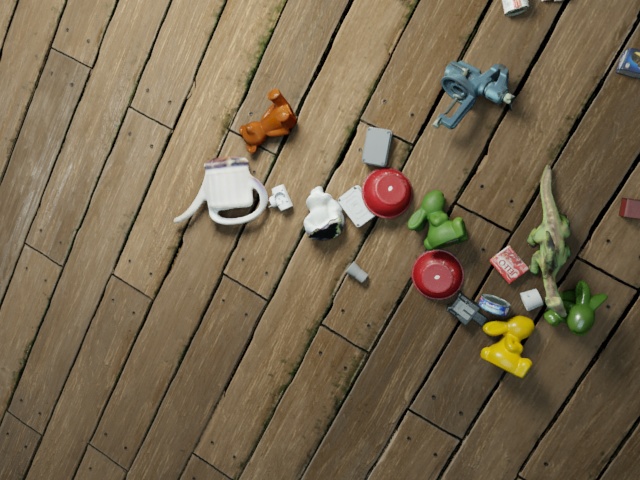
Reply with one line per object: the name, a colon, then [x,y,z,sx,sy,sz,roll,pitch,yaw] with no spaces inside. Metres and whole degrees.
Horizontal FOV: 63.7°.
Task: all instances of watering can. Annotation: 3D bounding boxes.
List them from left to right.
watering can: [-0.339,-0.159,1.699,0.347,0.104,0.224,-4,94,15]

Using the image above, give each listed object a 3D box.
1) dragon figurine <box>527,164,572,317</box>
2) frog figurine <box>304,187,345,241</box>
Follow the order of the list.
dragon figurine: [0.632,0.002,1.402,0.122,0.245,0.408,-5,97,20]
frog figurine: [0.005,-0.082,1.637,0.136,0.121,0.163,-39,50,23]
